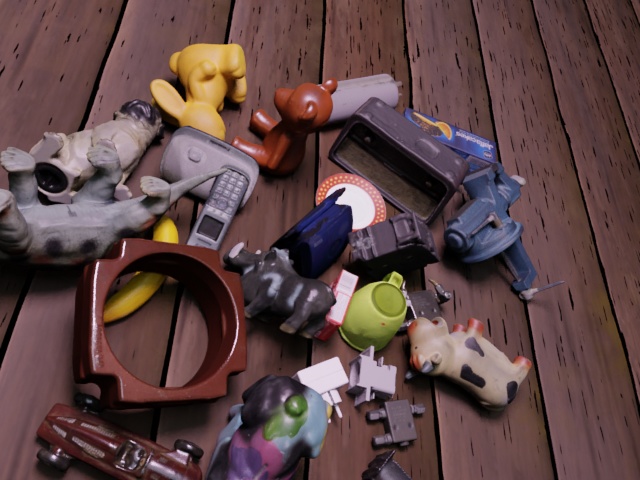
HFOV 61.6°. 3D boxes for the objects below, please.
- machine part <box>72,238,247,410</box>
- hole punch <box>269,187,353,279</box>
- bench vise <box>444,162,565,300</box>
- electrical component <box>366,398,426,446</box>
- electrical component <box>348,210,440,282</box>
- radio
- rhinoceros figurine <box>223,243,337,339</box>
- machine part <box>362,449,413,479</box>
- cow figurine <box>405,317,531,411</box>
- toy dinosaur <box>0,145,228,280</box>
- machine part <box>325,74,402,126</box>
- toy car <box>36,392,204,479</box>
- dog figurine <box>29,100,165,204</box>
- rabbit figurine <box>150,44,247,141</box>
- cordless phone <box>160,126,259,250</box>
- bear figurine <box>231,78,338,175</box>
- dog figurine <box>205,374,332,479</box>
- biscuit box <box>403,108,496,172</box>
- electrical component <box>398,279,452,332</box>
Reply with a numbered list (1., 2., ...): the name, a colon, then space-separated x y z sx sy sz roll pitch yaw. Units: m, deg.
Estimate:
1. machine part: -0.200 0.108 0.681 0.201 0.087 0.201 8 66 -37
2. hole punch: -0.002 -0.003 0.839 0.142 0.116 0.092 -39 87 -33
3. bench vise: 0.324 -0.008 0.960 0.223 0.129 0.240 -41 101 -43
4. electrical component: 0.114 0.264 0.776 0.094 0.021 0.063 -2 62 -22
5. electrical component: 0.123 0.016 0.857 0.134 0.115 0.058 36 40 -54
6. radio: 0.140 -0.139 0.954 0.230 0.131 0.073 36 54 2
7. rhinoceros figurine: -0.067 0.065 0.765 0.191 0.073 0.112 24 88 32
8. machine part: 0.112 0.353 0.715 0.084 0.039 0.139 -27 74 -25
9. cow figurine: 0.214 0.186 0.821 0.195 0.085 0.127 38 60 -4
10. toy dinosaur: -0.324 -0.017 0.703 0.405 0.192 0.131 -2 50 -33
11. machine part: 0.065 -0.270 1.036 0.243 0.079 0.079 -19 69 -28
12. toy car: -0.235 0.254 0.639 0.202 0.053 0.089 29 58 -3
13. dog figurine: -0.340 -0.145 0.821 0.172 0.121 0.191 5 36 -4
14. rabbit figurine: -0.201 -0.236 0.902 0.162 0.122 0.173 3 80 -17
15. cordless phone: -0.190 -0.068 0.830 0.146 0.089 0.184 25 74 -12
16. bear figurine: -0.059 -0.193 0.875 0.132 0.195 0.120 29 59 -1
17. dog figurine: -0.083 0.282 0.608 0.108 0.191 0.219 34 40 -7
18. biscuit box: 0.246 -0.189 1.064 0.203 0.059 0.063 19 56 -9
19. electrical component: 0.165 0.106 0.872 0.102 0.045 0.078 -1 60 -20
